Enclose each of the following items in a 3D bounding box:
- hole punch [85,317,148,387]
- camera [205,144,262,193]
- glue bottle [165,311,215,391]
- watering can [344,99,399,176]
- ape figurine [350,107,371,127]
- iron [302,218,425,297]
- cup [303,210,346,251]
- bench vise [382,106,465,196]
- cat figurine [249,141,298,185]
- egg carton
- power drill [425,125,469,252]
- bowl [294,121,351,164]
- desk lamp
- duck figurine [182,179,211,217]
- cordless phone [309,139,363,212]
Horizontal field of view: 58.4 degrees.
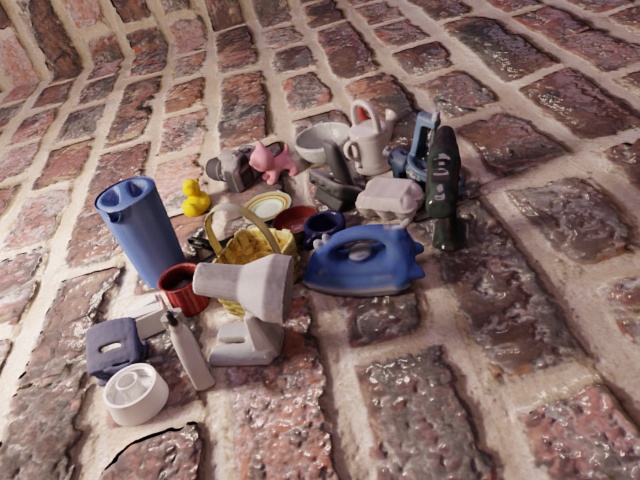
[{"bbox_3d":[-0.394,0.215,1.108,0.108,0.091,0.101,-17,36,-1],"label":"hole punch"},{"bbox_3d":[-0.247,-0.214,1.614,0.136,0.101,0.143,10,43,31],"label":"camera"},{"bbox_3d":[-0.236,0.187,1.013,0.037,0.173,0.078,-25,37,-11],"label":"glue bottle"},{"bbox_3d":[0.129,-0.276,1.472,0.100,0.194,0.173,9,43,31],"label":"watering can"},{"bbox_3d":[0.122,-0.341,1.648,0.077,0.092,0.076,-10,36,9],"label":"ape figurine"},{"bbox_3d":[0.073,0.028,1.134,0.258,0.142,0.118,-7,37,12],"label":"iron"},{"bbox_3d":[0.011,0.004,1.229,0.091,0.095,0.118,14,46,35],"label":"cup"},{"bbox_3d":[0.223,-0.198,1.309,0.206,0.220,0.122,5,41,27],"label":"bench vise"},{"bbox_3d":[-0.134,-0.218,1.561,0.128,0.118,0.067,-27,37,-14],"label":"cat figurine"},{"bbox_3d":[0.163,-0.094,1.323,0.149,0.069,0.107,8,42,29],"label":"egg carton"},{"bbox_3d":[0.256,-0.094,1.168,0.075,0.209,0.229,-3,38,18],"label":"power drill"},{"bbox_3d":[0.014,-0.260,1.596,0.167,0.075,0.167,-10,36,8],"label":"bowl"},{"bbox_3d":[-0.127,0.123,1.023,0.203,0.214,0.118,-6,37,14],"label":"desk lamp"},{"bbox_3d":[-0.342,-0.120,1.538,0.077,0.086,0.104,-8,37,11],"label":"duck figurine"},{"bbox_3d":[0.028,-0.173,1.382,0.094,0.185,0.147,-34,40,-23],"label":"cordless phone"}]
